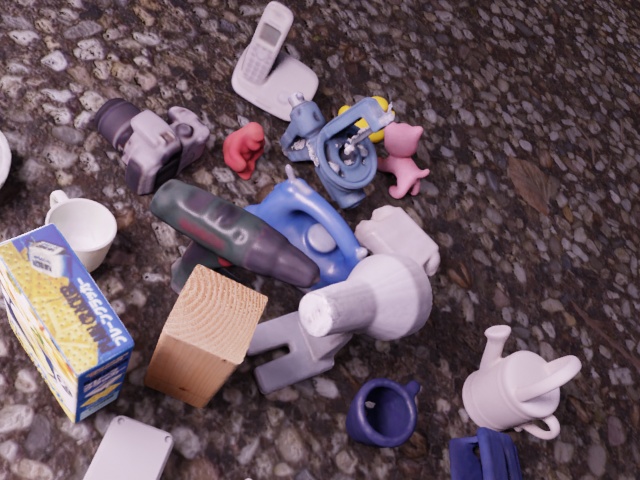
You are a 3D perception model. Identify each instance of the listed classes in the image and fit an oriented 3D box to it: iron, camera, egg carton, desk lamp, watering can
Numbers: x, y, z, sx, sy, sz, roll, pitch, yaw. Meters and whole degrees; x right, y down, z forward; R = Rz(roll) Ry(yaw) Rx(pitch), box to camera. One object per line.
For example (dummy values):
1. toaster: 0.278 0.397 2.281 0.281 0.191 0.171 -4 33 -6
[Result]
1. iron: 0.008 0.003 0.878 0.258 0.141 0.119 44 54 5
2. camera: -0.262 -0.166 0.877 0.137 0.100 0.143 43 54 3
3. egg carton: 0.132 0.015 0.973 0.150 0.069 0.107 46 54 5
4. desk lamp: 0.022 0.111 0.778 0.204 0.213 0.118 -16 69 -31
5. watering can: 0.303 0.213 0.859 0.173 0.193 0.101 41 54 2

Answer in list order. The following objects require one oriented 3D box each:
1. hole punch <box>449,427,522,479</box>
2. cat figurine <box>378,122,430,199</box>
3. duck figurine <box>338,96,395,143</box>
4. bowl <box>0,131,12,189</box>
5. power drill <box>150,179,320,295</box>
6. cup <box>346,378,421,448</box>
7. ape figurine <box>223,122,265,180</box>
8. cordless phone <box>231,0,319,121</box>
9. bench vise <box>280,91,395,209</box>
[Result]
1. hole punch: 0.252 0.331 0.833 0.101 0.091 0.108 11 58 -19
2. cat figurine: 0.156 -0.157 1.053 0.067 0.117 0.127 -20 72 -32
3. duck figurine: 0.092 -0.239 1.090 0.105 0.086 0.077 15 57 -16
4. bowl: -0.493 -0.090 0.745 0.168 0.074 0.167 11 58 -18
5. power drill: -0.125 0.024 0.764 0.229 0.208 0.076 35 54 -3
6. cup: 0.084 0.242 0.804 0.118 0.095 0.091 -31 78 -34
7. ape figurine: -0.118 -0.157 0.943 0.078 0.092 0.076 -30 77 -34
8. cordless phone: -0.064 -0.310 0.998 0.148 0.185 0.094 27 54 -8
9. bench vise: 0.022 -0.172 0.937 0.207 0.219 0.122 36 54 -2
